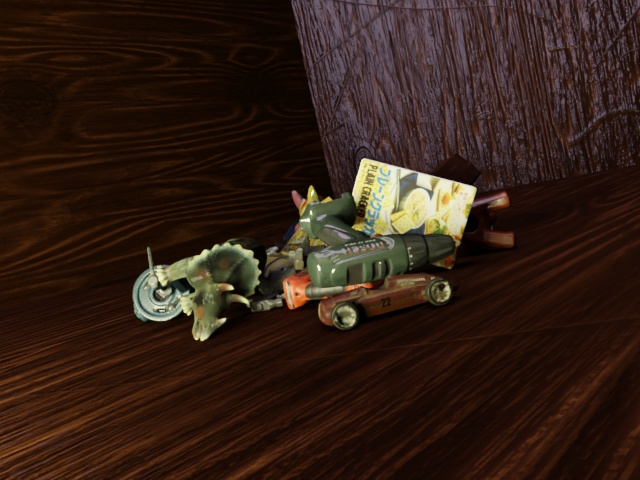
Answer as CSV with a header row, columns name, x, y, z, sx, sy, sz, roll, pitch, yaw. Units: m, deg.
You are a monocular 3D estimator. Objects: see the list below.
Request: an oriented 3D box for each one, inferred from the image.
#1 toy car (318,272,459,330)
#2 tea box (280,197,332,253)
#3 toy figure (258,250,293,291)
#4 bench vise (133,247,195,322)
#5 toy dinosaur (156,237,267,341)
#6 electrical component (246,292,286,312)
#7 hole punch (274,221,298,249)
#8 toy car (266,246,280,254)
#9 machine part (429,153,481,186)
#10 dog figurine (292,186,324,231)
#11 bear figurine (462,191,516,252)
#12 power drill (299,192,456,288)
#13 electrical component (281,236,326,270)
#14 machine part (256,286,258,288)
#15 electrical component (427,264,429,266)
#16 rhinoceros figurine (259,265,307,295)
name,x,y,z,sx,sy,sz,roll,pitch,yaw
toy car,0.096,0.080,0.769,0.202,0.053,0.089,-14,1,-4
tea box,-0.003,-0.004,1.244,0.169,0.098,0.068,-52,10,-26
toy figure,-0.112,0.075,1.209,0.089,0.082,0.180,-46,29,-27
bench vise,-0.304,0.094,1.140,0.224,0.129,0.240,-21,-12,-8
toy dinosaur,-0.168,0.051,1.041,0.192,0.131,0.405,-19,10,18
electrical component,-0.104,0.119,1.018,0.094,0.021,0.063,-11,6,21
hole punch,-0.046,0.005,1.545,0.142,0.092,0.116,26,6,4
toy car,-0.130,0.061,1.470,0.056,0.073,0.202,-16,4,4
machine part,0.265,-0.092,1.243,0.201,0.087,0.201,-40,-14,-43
dog figurine,-0.037,-0.028,1.414,0.191,0.219,0.109,-16,2,-44
bear figurine,0.348,-0.040,1.152,0.132,0.120,0.196,-7,1,22
power drill,0.072,-0.001,0.872,0.232,0.085,0.207,-16,38,-18
electrical component,-0.027,0.025,1.030,0.078,0.045,0.102,-9,17,15
machine part,-0.229,0.104,1.344,0.179,0.056,0.179,-12,6,1
electrical component,0.205,-0.005,1.096,0.134,0.114,0.058,-13,9,9
rhinoceros figurine,-0.027,0.075,1.076,0.190,0.073,0.112,-10,17,11
